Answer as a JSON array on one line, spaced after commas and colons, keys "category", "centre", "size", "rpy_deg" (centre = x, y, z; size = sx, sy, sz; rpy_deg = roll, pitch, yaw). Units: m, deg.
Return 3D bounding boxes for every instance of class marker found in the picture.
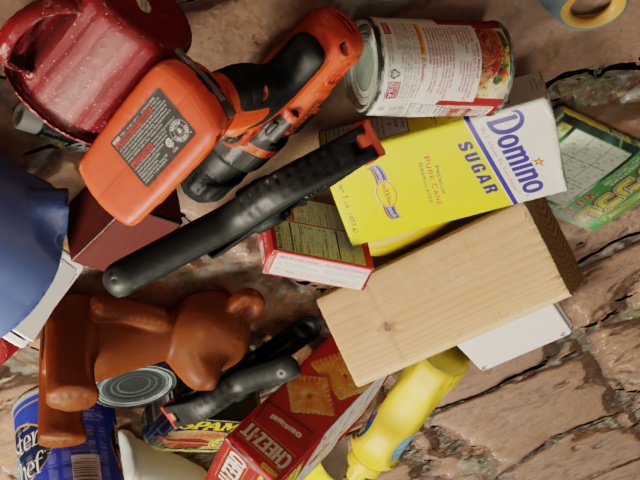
[{"category": "marker", "centre": [-0.161, -0.072, 0.763], "size": [0.120, 0.020, 0.020], "rpy_deg": [17, 134, -39]}]

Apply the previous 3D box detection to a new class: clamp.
[{"category": "clamp", "centre": [-0.073, 0.128, 1.021], "size": [0.172, 0.039, 0.120], "rpy_deg": [-26, -176, 25]}, {"category": "clamp", "centre": [-0.049, -0.021, 0.765], "size": [0.210, 0.036, 0.164], "rpy_deg": [-29, 180, 30]}]

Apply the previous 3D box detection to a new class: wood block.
[{"category": "wood block", "centre": [0.114, 0.042, 0.938], "size": [0.206, 0.091, 0.090], "rpy_deg": [-26, 178, 23]}]

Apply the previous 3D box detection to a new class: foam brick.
[{"category": "foam brick", "centre": [-0.151, -0.017, 0.816], "size": [0.051, 0.053, 0.078], "rpy_deg": [21, 133, -42]}]

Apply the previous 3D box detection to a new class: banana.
[{"category": "banana", "centre": [0.093, -0.036, 0.903], "size": [0.198, 0.037, 0.069], "rpy_deg": [-36, 142, 27]}]

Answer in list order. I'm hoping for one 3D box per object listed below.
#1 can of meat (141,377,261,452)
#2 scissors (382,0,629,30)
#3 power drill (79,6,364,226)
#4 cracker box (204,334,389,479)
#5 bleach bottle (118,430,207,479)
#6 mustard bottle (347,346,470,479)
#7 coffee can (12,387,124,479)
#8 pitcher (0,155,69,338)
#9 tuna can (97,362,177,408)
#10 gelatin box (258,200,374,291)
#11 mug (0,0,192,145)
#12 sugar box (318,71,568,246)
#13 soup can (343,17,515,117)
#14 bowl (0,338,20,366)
[{"category": "can of meat", "centre": [-0.126, 0.180, 1.112], "size": [0.101, 0.057, 0.084], "rpy_deg": [10, 141, -32]}, {"category": "scissors", "centre": [0.139, -0.168, 0.748], "size": [0.202, 0.016, 0.096], "rpy_deg": [-16, 146, 1]}, {"category": "power drill", "centre": [-0.070, -0.070, 0.691], "size": [0.185, 0.057, 0.187], "rpy_deg": [-46, 175, 31]}, {"category": "cracker box", "centre": [-0.021, 0.182, 1.048], "size": [0.213, 0.072, 0.164], "rpy_deg": [-40, 164, -38]}, {"category": "bleach bottle", "centre": [-0.175, 0.289, 1.246], "size": [0.103, 0.068, 0.250], "rpy_deg": [-29, 146, 20]}, {"category": "mustard bottle", "centre": [0.085, 0.189, 1.143], "size": [0.192, 0.058, 0.096], "rpy_deg": [-58, 171, 22]}, {"category": "coffee can", "centre": [-0.245, 0.223, 1.048], "size": [0.102, 0.140, 0.103], "rpy_deg": [-11, 146, -8]}, {"category": "pitcher", "centre": [-0.296, -0.030, 0.678], "size": [0.242, 0.145, 0.149], "rpy_deg": [40, 76, -47]}, {"category": "tuna can", "centre": [-0.182, 0.129, 1.033], "size": [0.086, 0.034, 0.086], "rpy_deg": [-11, 146, -8]}, {"category": "gelatin box", "centre": [-0.006, 0.001, 0.870], "size": [0.089, 0.073, 0.030], "rpy_deg": [10, 130, -19]}, {"category": "mug", "centre": [-0.139, -0.118, 0.638], "size": [0.082, 0.093, 0.117], "rpy_deg": [-43, 154, 27]}, {"category": "sugar box", "centre": [0.096, -0.061, 0.826], "size": [0.176, 0.048, 0.093], "rpy_deg": [-14, 129, 11]}, {"category": "soup can", "centre": [0.075, -0.120, 0.745], "size": [0.102, 0.068, 0.069], "rpy_deg": [-2, 144, -19]}, {"category": "bowl", "centre": [-0.308, 0.074, 0.883], "size": [0.162, 0.055, 0.162], "rpy_deg": [-11, 146, -8]}]
